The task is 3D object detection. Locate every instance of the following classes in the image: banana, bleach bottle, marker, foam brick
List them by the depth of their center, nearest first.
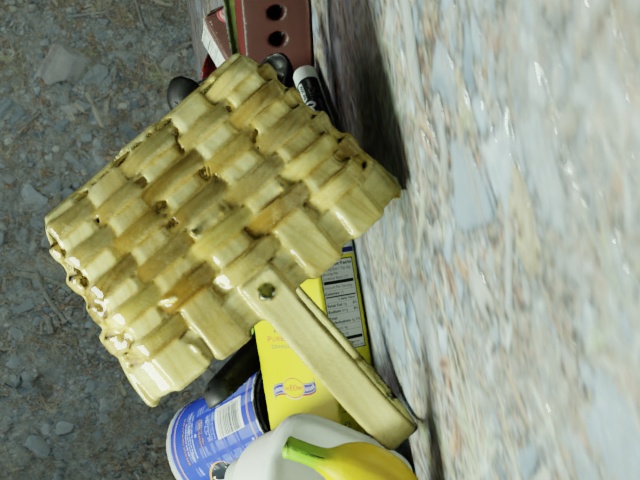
[{"bbox_3d":[0.038,0.177,0.627,0.037,0.070,0.198,-61,-37,-43],"label":"banana"},{"bbox_3d":[0.001,-0.084,0.762,0.121,0.020,0.020,-107,11,-46],"label":"marker"},{"bbox_3d":[-0.024,0.176,0.774,0.068,0.102,0.251,-70,13,-18],"label":"bleach bottle"},{"bbox_3d":[-0.036,-0.165,0.820,0.051,0.053,0.078,-109,12,-51],"label":"foam brick"}]

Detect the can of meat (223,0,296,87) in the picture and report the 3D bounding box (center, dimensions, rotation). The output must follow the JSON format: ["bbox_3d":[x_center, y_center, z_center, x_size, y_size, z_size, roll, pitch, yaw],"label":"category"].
[{"bbox_3d":[-0.051,-0.171,0.906,0.084,0.057,0.102,-145,47,-82],"label":"can of meat"}]

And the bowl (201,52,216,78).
[{"bbox_3d":[-0.086,-0.123,1.128,0.162,0.055,0.162,3,-90,-84],"label":"bowl"}]

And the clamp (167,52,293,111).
[{"bbox_3d":[-0.054,-0.039,0.709,0.039,0.120,0.171,1,98,39],"label":"clamp"}]

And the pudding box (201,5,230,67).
[{"bbox_3d":[-0.072,-0.162,1.017,0.113,0.039,0.090,62,173,-1],"label":"pudding box"}]

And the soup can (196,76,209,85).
[{"bbox_3d":[-0.053,-0.080,0.822,0.102,0.068,0.068,27,136,34],"label":"soup can"}]

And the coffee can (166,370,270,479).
[{"bbox_3d":[-0.058,0.170,0.954,0.141,0.102,0.103,-34,59,43],"label":"coffee can"}]

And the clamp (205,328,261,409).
[{"bbox_3d":[-0.033,0.080,0.889,0.164,0.036,0.210,30,-137,-41],"label":"clamp"}]

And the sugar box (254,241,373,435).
[{"bbox_3d":[-0.010,0.058,0.790,0.094,0.048,0.176,-13,89,52],"label":"sugar box"}]
